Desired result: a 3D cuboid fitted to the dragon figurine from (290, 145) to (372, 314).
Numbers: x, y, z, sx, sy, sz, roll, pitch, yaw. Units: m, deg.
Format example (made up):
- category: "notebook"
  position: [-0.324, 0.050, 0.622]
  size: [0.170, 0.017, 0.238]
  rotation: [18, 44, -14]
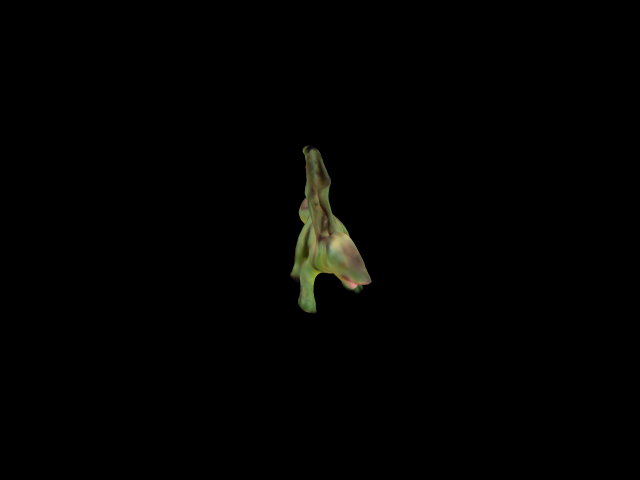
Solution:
- category: "dragon figurine"
  position: [0.003, -0.043, 0.850]
  size: [0.122, 0.237, 0.419]
  rotation: [-8, 37, -11]
